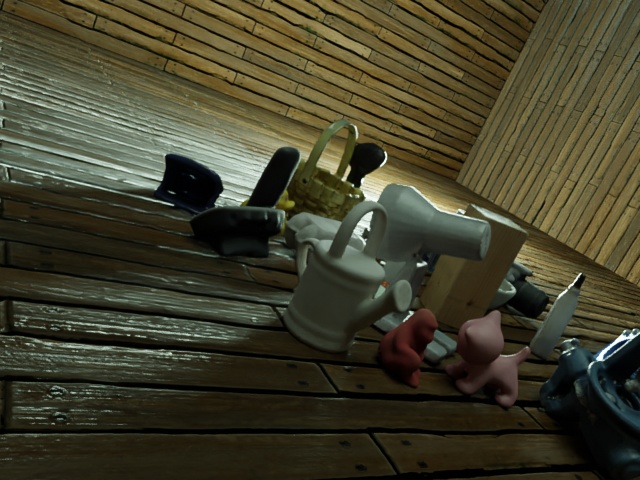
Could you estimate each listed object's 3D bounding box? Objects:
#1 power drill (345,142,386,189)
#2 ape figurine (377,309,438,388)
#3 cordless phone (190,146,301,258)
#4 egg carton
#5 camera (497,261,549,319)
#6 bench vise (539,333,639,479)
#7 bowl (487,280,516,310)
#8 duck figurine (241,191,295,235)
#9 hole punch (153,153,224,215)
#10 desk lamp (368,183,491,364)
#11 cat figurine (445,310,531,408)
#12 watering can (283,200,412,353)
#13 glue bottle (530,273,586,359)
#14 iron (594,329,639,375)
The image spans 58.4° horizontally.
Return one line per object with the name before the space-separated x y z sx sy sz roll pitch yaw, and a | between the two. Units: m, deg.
power drill | 0.088 -0.141 1.380 0.076 0.208 0.229 21 16 -13
ape figurine | 0.123 0.134 0.755 0.076 0.092 0.078 35 19 32
cordless phone | -0.109 -0.071 0.903 0.094 0.185 0.148 33 18 28
egg carton | 0.010 0.004 1.051 0.151 0.069 0.107 13 19 -35
camera | 0.440 0.109 1.290 0.136 0.101 0.144 36 19 34
bench vise | 0.398 0.178 0.781 0.122 0.220 0.206 14 19 -33
bowl | 0.314 0.097 1.190 0.167 0.075 0.167 23 16 -6
duck figurine | -0.096 -0.064 1.084 0.105 0.086 0.077 16 18 -27
hole punch | -0.227 -0.104 1.012 0.108 0.091 0.101 24 16 -2
desk lamp | 0.154 0.041 0.877 0.202 0.213 0.118 32 17 24
cat figurine | 0.235 0.157 0.797 0.128 0.118 0.067 20 16 -17
watering can | 0.040 0.043 0.739 0.172 0.194 0.101 28 16 13
glue bottle | 0.452 0.138 1.078 0.037 0.173 0.078 28 16 14
iron | 0.549 0.225 0.999 0.118 0.141 0.258 23 16 -4
